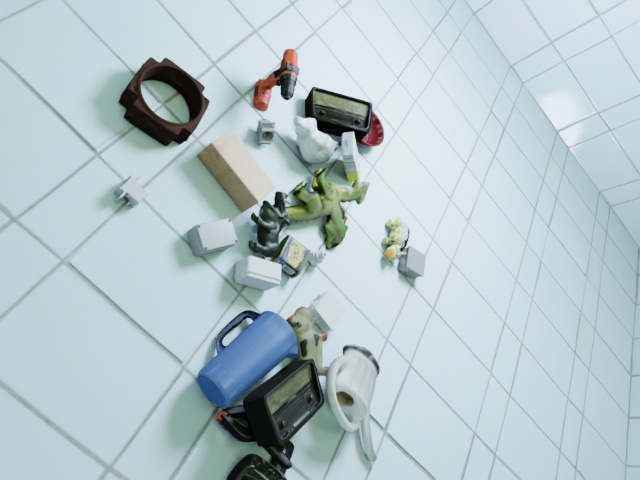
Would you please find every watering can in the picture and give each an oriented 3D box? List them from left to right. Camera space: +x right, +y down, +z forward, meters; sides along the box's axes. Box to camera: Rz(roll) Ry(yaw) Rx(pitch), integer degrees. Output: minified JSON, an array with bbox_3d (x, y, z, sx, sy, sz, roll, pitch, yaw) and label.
[{"bbox_3d":[0.109,0.450,1.472,0.103,0.341,0.229,-9,33,31],"label":"watering can"}]

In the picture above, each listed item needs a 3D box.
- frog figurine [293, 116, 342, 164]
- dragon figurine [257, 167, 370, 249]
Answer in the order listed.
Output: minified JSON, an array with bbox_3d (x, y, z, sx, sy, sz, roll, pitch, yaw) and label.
[{"bbox_3d":[-0.027,-0.319,1.644,0.138,0.123,0.157,24,-9,42],"label":"frog figurine"},{"bbox_3d":[0.005,-0.081,1.612,0.416,0.240,0.122,-43,18,-25],"label":"dragon figurine"}]
